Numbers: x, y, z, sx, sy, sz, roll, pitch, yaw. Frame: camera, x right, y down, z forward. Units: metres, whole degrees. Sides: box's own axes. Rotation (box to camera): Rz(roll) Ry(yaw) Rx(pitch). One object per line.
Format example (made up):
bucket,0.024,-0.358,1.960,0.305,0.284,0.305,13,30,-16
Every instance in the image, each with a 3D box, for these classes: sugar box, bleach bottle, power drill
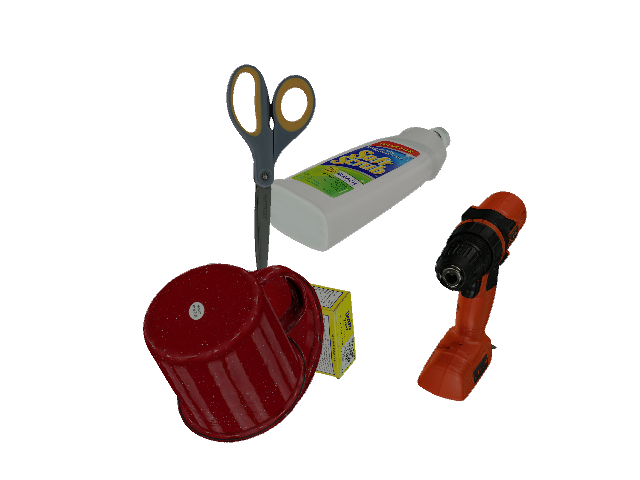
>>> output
sugar box,-0.051,0.085,1.158,0.176,0.093,0.048,13,35,27
bleach bottle,0.058,-0.077,1.257,0.103,0.068,0.250,29,45,34
power drill,0.144,0.060,1.040,0.057,0.188,0.184,21,29,20

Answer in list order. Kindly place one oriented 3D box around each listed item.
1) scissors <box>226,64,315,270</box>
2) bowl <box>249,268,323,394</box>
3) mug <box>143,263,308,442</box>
scissors,-0.038,-0.073,1.034,0.096,0.202,0.016,-15,6,-15
bowl,-0.076,0.090,0.937,0.162,0.162,0.055,0,-22,42
mug,-0.055,0.062,0.695,0.117,0.081,0.093,-40,46,-18
